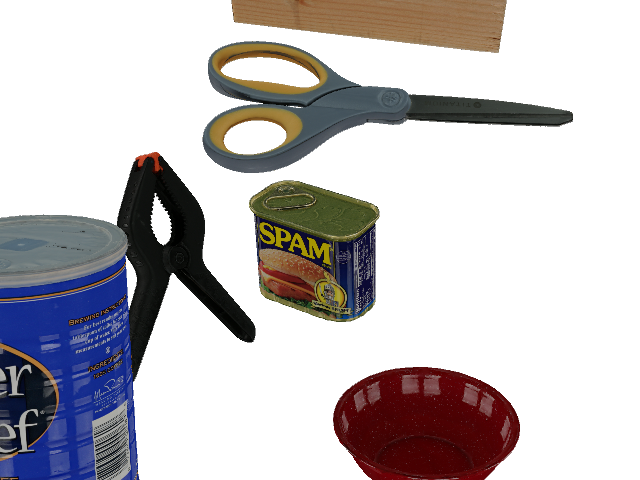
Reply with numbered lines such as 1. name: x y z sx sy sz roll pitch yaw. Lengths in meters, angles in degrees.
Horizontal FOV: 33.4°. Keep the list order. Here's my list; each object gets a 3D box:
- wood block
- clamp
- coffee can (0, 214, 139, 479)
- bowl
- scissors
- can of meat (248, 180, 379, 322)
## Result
1. wood block: 0.040 -0.214 0.806 0.206 0.090 0.091 8 -32 7
2. clamp: -0.135 0.021 1.013 0.036 0.210 0.164 -7 -1 45
3. coffee can: -0.146 0.067 0.542 0.103 0.140 0.103 0 16 0
4. bowl: 0.092 0.177 0.937 0.162 0.055 0.162 -1 27 0
5. scissors: 0.024 -0.060 0.572 0.202 0.096 0.016 18 -30 16
6. can of meat: -0.004 0.009 0.842 0.102 0.084 0.057 18 37 30
